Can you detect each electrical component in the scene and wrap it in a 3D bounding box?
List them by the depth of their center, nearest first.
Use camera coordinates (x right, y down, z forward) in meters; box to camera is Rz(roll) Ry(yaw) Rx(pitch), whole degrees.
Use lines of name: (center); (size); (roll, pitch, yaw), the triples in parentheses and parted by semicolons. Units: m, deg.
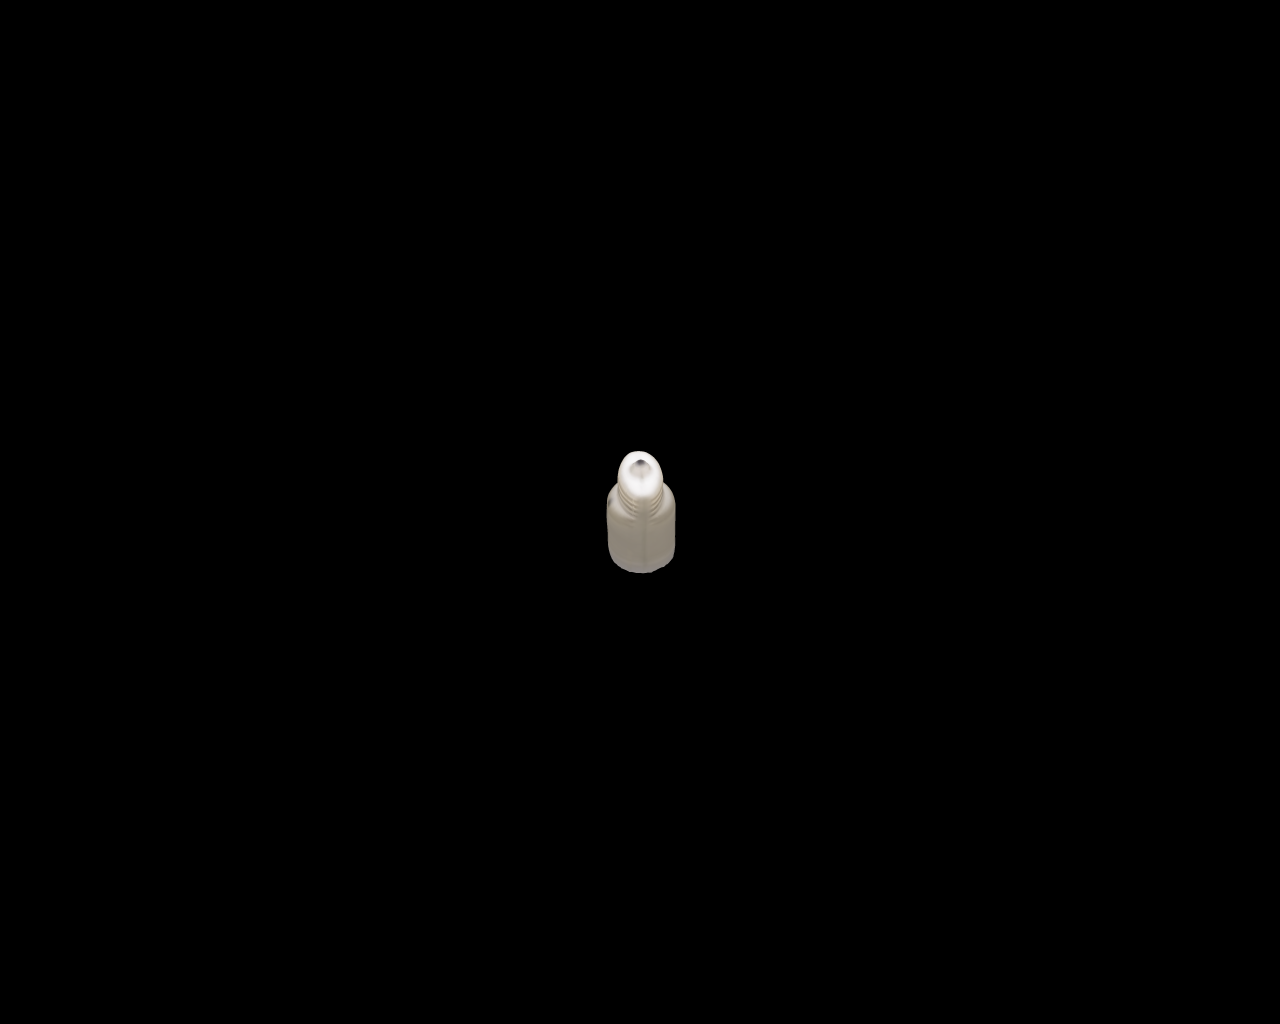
electrical component: (0.001, -0.003, 0.650); (0.043, 0.043, 0.080); (0, -44, 0)
